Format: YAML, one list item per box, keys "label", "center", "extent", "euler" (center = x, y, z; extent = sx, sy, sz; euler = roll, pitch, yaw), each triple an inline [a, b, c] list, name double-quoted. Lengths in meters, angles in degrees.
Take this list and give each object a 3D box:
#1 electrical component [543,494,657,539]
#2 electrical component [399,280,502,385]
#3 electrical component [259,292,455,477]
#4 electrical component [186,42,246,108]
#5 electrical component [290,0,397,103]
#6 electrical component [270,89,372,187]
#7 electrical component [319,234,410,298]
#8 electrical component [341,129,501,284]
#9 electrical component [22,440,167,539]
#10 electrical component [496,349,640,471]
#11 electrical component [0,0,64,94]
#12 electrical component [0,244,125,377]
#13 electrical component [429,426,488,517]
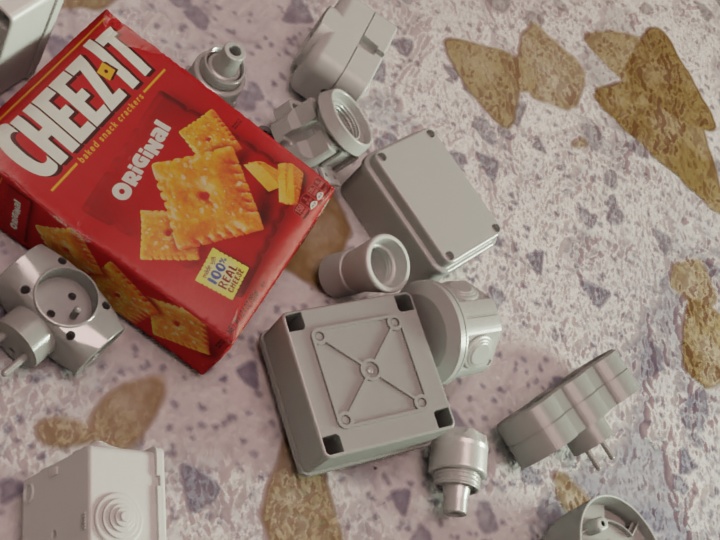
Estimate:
- label: "electrical component"
  center: [0.186, 0.221, 0.807]
  extent: [0.099, 0.064, 0.099]
  euler: [14, 59, -24]
- label: "electrical component"
  center: [0.064, 0.046, 0.816]
  extent: [0.051, 0.080, 0.080]
  euler: [-5, 68, -39]
- label: "electrical component"
  center: [-0.003, 0.080, 0.767]
  extent: [0.109, 0.056, 0.108]
  euler: [-9, 70, -28]
- label: "electrical component"
  center: [-0.108, -0.151, 0.827]
  extent: [0.048, 0.062, 0.048]
  euler: [14, 59, -25]
- label: "electrical component"
  center: [-0.017, -0.181, 0.902]
  extent: [0.059, 0.054, 0.095]
  euler: [33, 53, -12]
- label: "electrical component"
  center: [-0.028, -0.105, 0.842]
  extent: [0.058, 0.057, 0.078]
  euler: [9, 55, -59]
- label: "electrical component"
  center: [0.000, 0.000, 0.810]
  extent: [0.044, 0.065, 0.044]
  euler: [10, 74, -40]
- label: "electrical component"
  center: [0.050, -0.049, 0.871]
  extent: [0.078, 0.057, 0.113]
  euler: [-30, 83, -38]
- label: "electrical component"
  center: [-0.155, 0.153, 0.618]
  extent: [0.048, 0.100, 0.099]
  euler: [15, 58, -39]
- label: "electrical component"
  center: [0.177, 0.124, 0.859]
  extent: [0.138, 0.052, 0.073]
  euler: [-26, 81, -38]
- label: "electrical component"
  center: [-0.263, -0.187, 0.724]
  extent: [0.109, 0.109, 0.056]
  euler: [45, 53, -3]
- label: "electrical component"
  center: [-0.204, 0.035, 0.684]
  extent: [0.077, 0.044, 0.079]
  euler: [46, 52, -2]
- label: "electrical component"
  center: [0.072, 0.149, 0.790]
  extent: [0.043, 0.043, 0.062]
  euler: [19, 59, -21]
